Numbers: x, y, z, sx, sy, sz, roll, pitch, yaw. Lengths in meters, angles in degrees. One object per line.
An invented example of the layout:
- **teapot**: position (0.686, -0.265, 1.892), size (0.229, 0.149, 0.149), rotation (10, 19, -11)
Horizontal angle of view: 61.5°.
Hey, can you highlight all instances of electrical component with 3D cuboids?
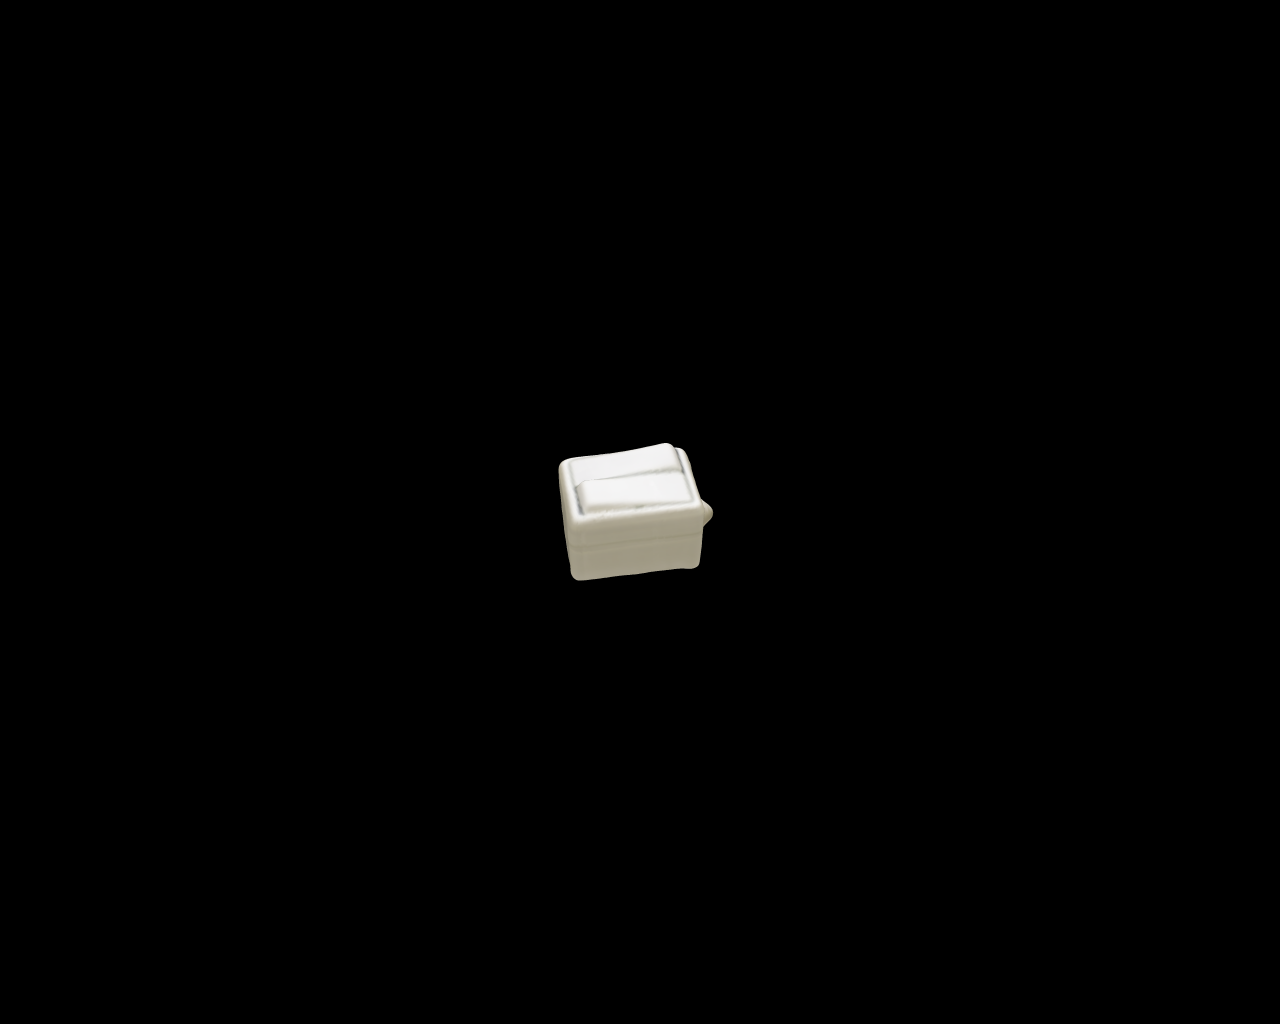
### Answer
- **electrical component**: position (0.001, -0.003, 0.650), size (0.096, 0.061, 0.062), rotation (-6, 43, -7)
